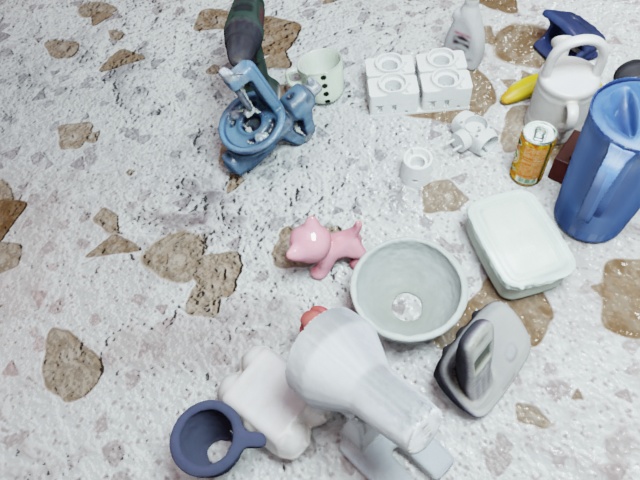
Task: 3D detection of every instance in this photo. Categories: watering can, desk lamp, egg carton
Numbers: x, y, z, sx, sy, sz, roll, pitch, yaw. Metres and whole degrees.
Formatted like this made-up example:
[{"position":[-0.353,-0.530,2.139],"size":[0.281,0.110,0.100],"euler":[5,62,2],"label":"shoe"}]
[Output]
[{"position":[0.409,-0.267,0.957],"size":[0.101,0.194,0.172],"euler":[-17,58,-5],"label":"watering can"},{"position":[0.066,0.199,0.681],"size":[0.202,0.214,0.118],"euler":[39,68,25],"label":"desk lamp"},{"position":[-0.062,0.216,0.768],"size":[0.150,0.069,0.107],"euler":[31,65,22],"label":"egg carton"}]

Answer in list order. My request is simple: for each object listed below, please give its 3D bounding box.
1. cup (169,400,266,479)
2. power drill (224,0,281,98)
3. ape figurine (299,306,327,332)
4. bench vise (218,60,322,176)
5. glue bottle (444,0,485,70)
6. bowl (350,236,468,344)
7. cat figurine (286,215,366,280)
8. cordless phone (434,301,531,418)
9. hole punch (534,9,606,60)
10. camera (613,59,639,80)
[{"position":[-0.121,0.261,0.729],"size":[0.117,0.095,0.091],"euler":[-1,58,5],"label":"cup"},{"position":[-0.122,-0.325,1.032],"size":[0.075,0.209,0.229],"euler":[-5,57,2],"label":"power drill"},{"position":[-0.005,0.126,0.806],"size":[0.076,0.092,0.078],"euler":[31,65,22],"label":"ape figurine"},{"position":[-0.097,-0.235,0.966],"size":[0.121,0.220,0.208],"euler":[27,64,20],"label":"bench vise"},{"position":[0.274,-0.401,1.065],"size":[0.078,0.173,0.037],"euler":[27,64,20],"label":"glue bottle"},{"position":[0.127,0.083,0.832],"size":[0.167,0.075,0.167],"euler":[-2,58,4],"label":"bowl"},{"position":[0.008,0.003,0.867],"size":[0.128,0.118,0.067],"euler":[-17,58,-6],"label":"cat figurine"},{"position":[0.215,0.132,0.728],"size":[0.094,0.185,0.148],"euler":[32,66,23],"label":"cordless phone"},{"position":[0.480,-0.397,1.094],"size":[0.101,0.091,0.108],"euler":[-26,59,-11],"label":"hole punch"},{"position":[0.576,-0.254,0.990],"size":[0.143,0.101,0.137],"euler":[-2,58,4],"label":"camera"}]
